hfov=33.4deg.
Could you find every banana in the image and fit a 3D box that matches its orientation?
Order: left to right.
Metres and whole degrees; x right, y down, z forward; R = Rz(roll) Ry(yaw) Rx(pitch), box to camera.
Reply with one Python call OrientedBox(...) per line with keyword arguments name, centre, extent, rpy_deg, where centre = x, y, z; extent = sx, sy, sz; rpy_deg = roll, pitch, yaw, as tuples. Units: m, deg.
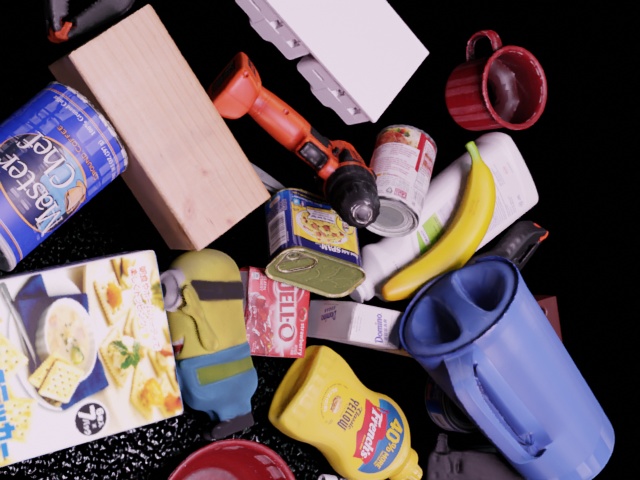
OrientedBox(name="banana", centre=(0.137, -0.007, 1.132), extent=(0.069, 0.037, 0.197), rpy_deg=(31, 75, -3))

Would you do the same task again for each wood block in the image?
OrientedBox(name="wood block", centre=(-0.147, -0.100, 0.983), extent=(0.090, 0.091, 0.206), rpy_deg=(-38, 106, -21))

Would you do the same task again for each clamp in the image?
OrientedBox(name="clamp", centre=(-0.209, -0.283, 0.998), extent=(0.164, 0.036, 0.210), rpy_deg=(37, 72, -24))
OrientedBox(name="clamp", centre=(0.203, 0.024, 1.206), extent=(0.039, 0.120, 0.171), rpy_deg=(37, 62, 16))

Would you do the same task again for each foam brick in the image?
OrientedBox(name="foam brick", centre=(0.247, 0.106, 1.252), extent=(0.052, 0.051, 0.078), rpy_deg=(-12, 95, -30))

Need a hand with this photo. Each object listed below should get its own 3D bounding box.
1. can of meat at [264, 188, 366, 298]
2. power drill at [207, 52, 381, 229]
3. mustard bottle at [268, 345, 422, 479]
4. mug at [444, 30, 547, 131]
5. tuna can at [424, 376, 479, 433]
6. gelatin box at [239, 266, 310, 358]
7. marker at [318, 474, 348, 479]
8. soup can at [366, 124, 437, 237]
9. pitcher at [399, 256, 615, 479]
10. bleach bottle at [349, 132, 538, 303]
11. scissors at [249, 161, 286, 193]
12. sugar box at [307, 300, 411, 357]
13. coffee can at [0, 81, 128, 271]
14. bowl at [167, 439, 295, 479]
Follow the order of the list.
OrientedBox(name="can of meat", centre=(-0.007, 0.001, 1.083), extent=(0.102, 0.058, 0.084), rpy_deg=(18, 48, -30))
OrientedBox(name="power drill", centre=(-0.023, -0.094, 1.036), extent=(0.187, 0.184, 0.057), rpy_deg=(40, 99, -19))
OrientedBox(name="mustard bottle", centre=(0.039, 0.200, 1.125), extent=(0.191, 0.058, 0.096), rpy_deg=(41, 65, -24))
OrientedBox(name="mug", centre=(0.192, -0.179, 1.207), extent=(0.093, 0.082, 0.117), rpy_deg=(-21, 100, -29))
OrientedBox(name="tuna can", centre=(0.162, 0.176, 1.211), extent=(0.086, 0.034, 0.086), rpy_deg=(1, 89, -30))
OrientedBox(name="gelatin box", centre=(-0.049, 0.074, 1.091), extent=(0.073, 0.030, 0.089), rpy_deg=(8, 86, -30))
OrientedBox(name="marker", centre=(0.052, 0.268, 1.154), extent=(0.120, 0.020, 0.020), rpy_deg=(13, 83, -30))
OrientedBox(name="soup can", centre=(0.082, -0.062, 1.131), extent=(0.068, 0.069, 0.102), rpy_deg=(35, 53, -26))
OrientedBox(name="pitcher", centre=(0.194, 0.149, 1.065), extent=(0.149, 0.145, 0.242), rpy_deg=(-47, 116, -17))
OrientedBox(name="bleach bottle", centre=(0.126, -0.016, 1.178), extent=(0.250, 0.068, 0.102), rpy_deg=(-35, 104, -24))
OrientedBox(name="scissors", centre=(-0.113, -0.077, 1.063), extent=(0.201, 0.016, 0.096), rpy_deg=(48, 69, -20))
OrientedBox(name="sugar box", centre=(0.082, 0.098, 1.131), extent=(0.176, 0.093, 0.048), rpy_deg=(16, 80, -30))
OrientedBox(name="coffee can", centre=(-0.253, -0.056, 0.930), extent=(0.140, 0.103, 0.102), rpy_deg=(-45, 111, -23))
OrientedBox(name="bowl", centre=(-0.099, 0.272, 1.043), extent=(0.161, 0.055, 0.162), rpy_deg=(0, 89, -31))
